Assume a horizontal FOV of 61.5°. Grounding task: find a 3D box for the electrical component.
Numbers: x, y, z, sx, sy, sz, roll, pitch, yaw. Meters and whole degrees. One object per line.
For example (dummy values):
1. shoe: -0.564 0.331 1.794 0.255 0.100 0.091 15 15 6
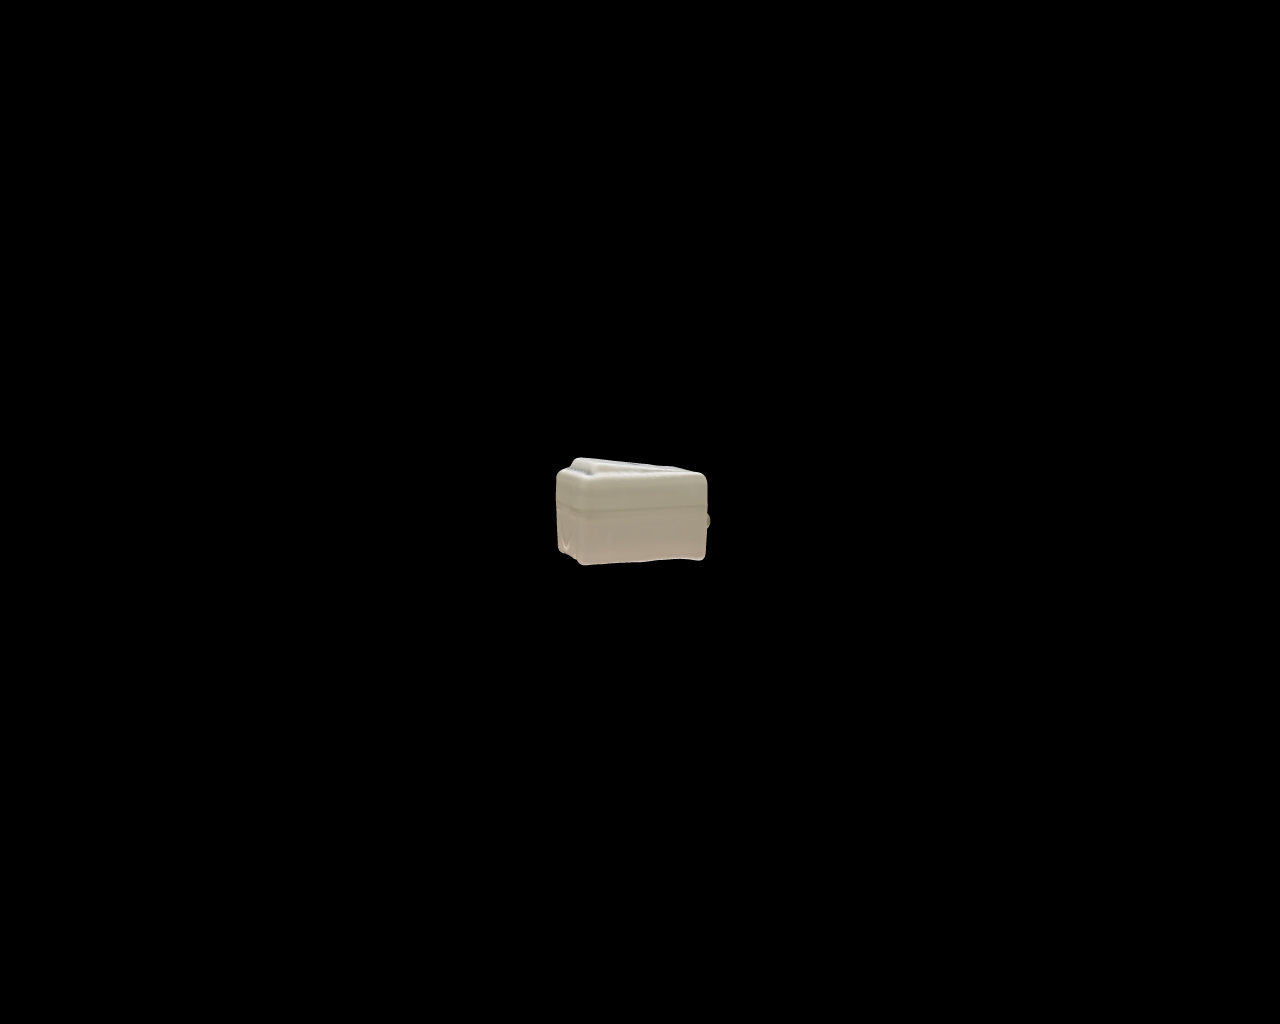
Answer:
1. electrical component: 0.001 -0.003 0.650 0.096 0.061 0.062 -2 8 -18
